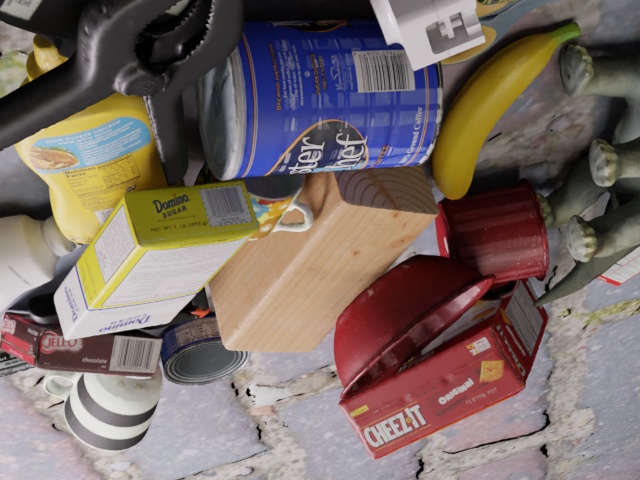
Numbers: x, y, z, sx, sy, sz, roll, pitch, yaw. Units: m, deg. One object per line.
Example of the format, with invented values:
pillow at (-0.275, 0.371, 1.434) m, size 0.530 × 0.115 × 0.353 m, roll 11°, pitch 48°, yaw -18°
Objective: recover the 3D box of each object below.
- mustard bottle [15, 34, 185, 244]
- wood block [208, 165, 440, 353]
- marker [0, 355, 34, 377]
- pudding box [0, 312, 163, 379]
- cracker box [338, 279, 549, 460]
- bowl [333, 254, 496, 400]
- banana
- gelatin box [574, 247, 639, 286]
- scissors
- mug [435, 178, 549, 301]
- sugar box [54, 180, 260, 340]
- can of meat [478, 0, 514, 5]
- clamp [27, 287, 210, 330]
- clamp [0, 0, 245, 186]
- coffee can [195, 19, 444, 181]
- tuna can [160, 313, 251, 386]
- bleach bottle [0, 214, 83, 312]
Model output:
mustard bottle at (-0.154, -0.071, 0.717) m, size 0.096 × 0.058 × 0.191 m, roll -14°, pitch 149°, yaw -2°
wood block at (-0.006, 0.001, 0.869) m, size 0.090 × 0.091 × 0.206 m, roll 5°, pitch 142°, yaw -32°
marker at (-0.266, 0.110, 0.981) m, size 0.121 × 0.020 × 0.020 m, roll -14°, pitch 148°, yaw -6°
pudding box at (-0.206, 0.089, 0.917) m, size 0.113 × 0.039 × 0.090 m, roll 12°, pitch 180°, yaw -36°
cracker box at (0.128, 0.116, 1.030) m, size 0.164 × 0.072 × 0.213 m, roll -31°, pitch -178°, yaw 21°
bowl at (0.065, 0.061, 0.877) m, size 0.162 × 0.055 × 0.162 m, roll -36°, pitch 167°, yaw -10°
banana at (0.129, -0.093, 0.839) m, size 0.069 × 0.037 × 0.198 m, roll 3°, pitch 143°, yaw -26°
gelatin box at (0.313, 0.007, 1.088) m, size 0.073 × 0.030 × 0.089 m, roll 18°, pitch 134°, yaw -41°
scissors at (0.155, -0.165, 0.760) m, size 0.201 × 0.016 × 0.096 m, roll -7°, pitch 149°, yaw -16°
mug at (0.150, 0.007, 0.949) m, size 0.081 × 0.093 × 0.117 m, roll -10°, pitch 130°, yaw -2°
sugar box at (-0.123, 0.017, 0.772) m, size 0.093 × 0.048 × 0.177 m, roll -8°, pitch 162°, yaw -34°
can of meat at (0.138, -0.198, 0.665) m, size 0.084 × 0.057 × 0.102 m, roll -10°, pitch 147°, yaw -6°
clamp at (-0.160, 0.044, 0.895) m, size 0.120 × 0.039 × 0.171 m, roll -35°, pitch 146°, yaw 9°
clamp at (-0.099, -0.097, 0.614) m, size 0.164 × 0.036 × 0.210 m, roll 7°, pitch 141°, yaw -48°
coffee can at (-0.003, -0.095, 0.710) m, size 0.140 × 0.103 × 0.103 m, roll -5°, pitch 146°, yaw -19°
tuna can at (-0.112, 0.106, 1.034) m, size 0.086 × 0.034 × 0.086 m, roll -12°, pitch 148°, yaw -8°
bleach bottle at (-0.298, 0.046, 0.828) m, size 0.251 × 0.068 × 0.102 m, roll -24°, pitch 154°, yaw 5°
